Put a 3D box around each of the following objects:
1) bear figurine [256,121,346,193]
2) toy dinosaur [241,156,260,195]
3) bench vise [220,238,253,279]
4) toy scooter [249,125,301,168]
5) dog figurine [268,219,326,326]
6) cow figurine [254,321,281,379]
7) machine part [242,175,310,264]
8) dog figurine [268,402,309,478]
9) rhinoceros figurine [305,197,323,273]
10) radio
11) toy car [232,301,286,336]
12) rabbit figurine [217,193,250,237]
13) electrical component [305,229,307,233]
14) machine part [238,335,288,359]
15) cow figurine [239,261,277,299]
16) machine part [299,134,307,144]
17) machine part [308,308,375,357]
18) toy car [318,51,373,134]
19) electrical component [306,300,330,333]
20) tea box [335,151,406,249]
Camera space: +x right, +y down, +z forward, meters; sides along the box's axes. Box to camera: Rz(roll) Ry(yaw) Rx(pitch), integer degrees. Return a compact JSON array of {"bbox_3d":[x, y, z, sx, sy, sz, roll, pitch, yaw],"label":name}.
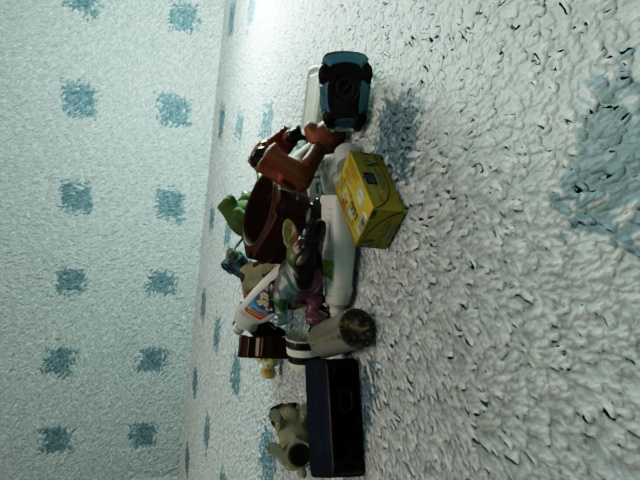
[{"bbox_3d":[-0.030,-0.204,1.165,0.196,0.132,0.120,-59,9,-15],"label":"bear figurine"},{"bbox_3d":[-0.136,-0.086,1.551,0.198,0.105,0.472,-58,44,44],"label":"toy dinosaur"},{"bbox_3d":[-0.173,0.112,1.540,0.241,0.129,0.223,23,143,43],"label":"bench vise"},{"bbox_3d":[-0.118,-0.274,1.519,0.184,0.075,0.135,-32,22,16],"label":"toy scooter"},{"bbox_3d":[-0.044,0.057,1.116,0.192,0.108,0.219,-125,40,-71],"label":"dog figurine"},{"bbox_3d":[-0.147,0.314,1.557,0.098,0.068,0.167,-63,30,33],"label":"cow figurine"},{"bbox_3d":[-0.111,-0.060,1.265,0.201,0.087,0.201,-58,31,33],"label":"machine part"},{"bbox_3d":[-0.066,0.473,1.289,0.190,0.121,0.172,107,164,-68],"label":"dog figurine"},{"bbox_3d":[-0.003,-0.004,1.228,0.112,0.073,0.190,-110,29,-67],"label":"rhinoceros figurine"},{"bbox_3d":[0.027,0.350,1.072,0.131,0.073,0.229,140,129,-62],"label":"radio"},{"bbox_3d":[-0.168,0.241,1.462,0.053,0.202,0.089,-7,46,41],"label":"toy car"},{"bbox_3d":[-0.168,-0.080,1.432,0.170,0.121,0.159,-34,69,29],"label":"rabbit figurine"},{"bbox_3d":[-0.021,-0.014,1.336,0.063,0.021,0.094,172,101,-70],"label":"electrical component"},{"bbox_3d":[-0.118,0.268,1.343,0.179,0.179,0.056,151,124,-66],"label":"machine part"},{"bbox_3d":[-0.125,0.070,1.391,0.195,0.085,0.127,-21,86,27],"label":"cow figurine"},{"bbox_3d":[-0.023,-0.261,1.372,0.084,0.039,0.139,-53,36,42],"label":"machine part"},{"bbox_3d":[0.039,0.187,1.060,0.243,0.079,0.079,138,133,-62],"label":"machine part"},{"bbox_3d":[0.053,-0.302,1.105,0.103,0.109,0.161,-75,-16,-72],"label":"toy car"},{"bbox_3d":[0.004,0.168,1.212,0.078,0.045,0.102,16,106,41],"label":"electrical component"},{"bbox_3d":[0.088,-0.075,0.989,0.170,0.068,0.098,-104,27,-42],"label":"tea box"}]
